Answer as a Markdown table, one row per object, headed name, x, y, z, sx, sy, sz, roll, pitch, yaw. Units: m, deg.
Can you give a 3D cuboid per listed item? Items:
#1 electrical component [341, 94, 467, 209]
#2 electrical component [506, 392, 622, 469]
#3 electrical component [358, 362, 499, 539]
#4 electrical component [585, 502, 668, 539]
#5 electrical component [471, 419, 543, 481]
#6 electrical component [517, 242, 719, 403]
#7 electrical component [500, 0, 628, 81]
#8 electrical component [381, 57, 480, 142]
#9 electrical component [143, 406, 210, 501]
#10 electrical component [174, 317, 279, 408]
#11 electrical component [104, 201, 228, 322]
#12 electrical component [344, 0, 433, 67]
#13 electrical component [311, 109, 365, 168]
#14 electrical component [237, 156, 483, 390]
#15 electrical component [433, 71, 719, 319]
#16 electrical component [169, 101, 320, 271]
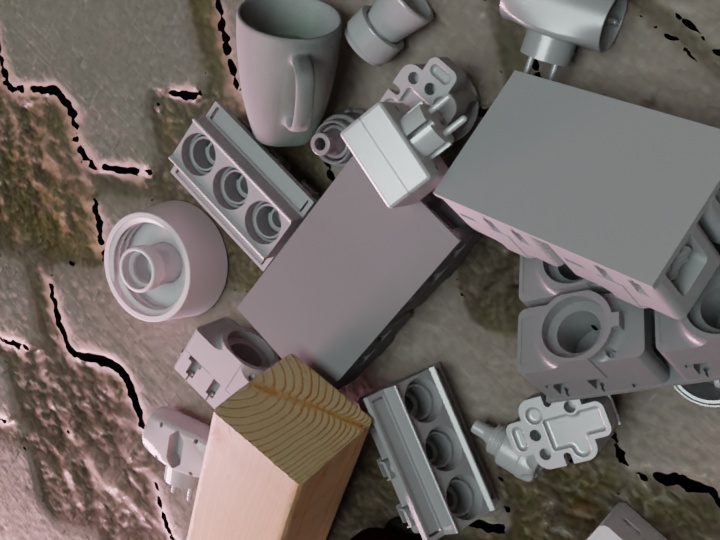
| name | x | y | z | sx | sy | sz | roll | pitch | yaw |
| --- | --- | --- | --- | --- | --- | --- | --- | --- | --- |
| electrical component | 0.040 | -0.092 | 0.755 | 0.077 | 0.047 | 0.065 | -37 | 81 | 24 |
| electrical component | 0.155 | 0.109 | 0.793 | 0.078 | 0.057 | 0.058 | -21 | 89 | 32 |
| electrical component | 0.050 | 0.146 | 0.857 | 0.063 | 0.079 | 0.121 | -26 | 87 | 54 |
| electrical component | 0.205 | 0.225 | 0.789 | 0.089 | 0.056 | 0.050 | 41 | 117 | 17 |
| electrical component | 0.115 | 0.136 | 0.835 | 0.061 | 0.035 | 0.035 | 29 | 113 | 25 |
| electrical component | 0.199 | 0.017 | 0.716 | 0.186 | 0.060 | 0.105 | -13 | 56 | 31 |
| electrical component | 0.136 | -0.167 | 0.754 | 0.077 | 0.043 | 0.079 | 26 | 112 | 23 |
| electrical component | 0.055 | -0.122 | 0.803 | 0.058 | 0.057 | 0.078 | 44 | 118 | 15 |
| electrical component | -0.161 | 0.176 | 0.998 | 0.077 | 0.043 | 0.079 | 20 | 109 | 25 |
| electrical component | -0.108 | 0.088 | 0.945 | 0.089 | 0.050 | 0.055 | 42 | 118 | 16 |
| electrical component | -0.180 | -0.005 | 0.961 | 0.108 | 0.060 | 0.108 | 6 | 103 | 29 |
| electrical component | 0.021 | -0.188 | 0.816 | 0.055 | 0.045 | 0.045 | -40 | 79 | 30 |
| electrical component | -0.015 | -0.101 | 0.844 | 0.048 | 0.062 | 0.048 | 7 | 103 | 29 |
| electrical component | 0.000 | 0.000 | 0.858 | 0.105 | 0.060 | 0.186 | 47 | 119 | 14 |
| electrical component | 0.154 | -0.052 | 0.706 | 0.186 | 0.060 | 0.105 | 28 | 82 | 45 |
| electrical component | -0.091 | -0.071 | 0.894 | 0.121 | 0.063 | 0.078 | 46 | 118 | 14 |
